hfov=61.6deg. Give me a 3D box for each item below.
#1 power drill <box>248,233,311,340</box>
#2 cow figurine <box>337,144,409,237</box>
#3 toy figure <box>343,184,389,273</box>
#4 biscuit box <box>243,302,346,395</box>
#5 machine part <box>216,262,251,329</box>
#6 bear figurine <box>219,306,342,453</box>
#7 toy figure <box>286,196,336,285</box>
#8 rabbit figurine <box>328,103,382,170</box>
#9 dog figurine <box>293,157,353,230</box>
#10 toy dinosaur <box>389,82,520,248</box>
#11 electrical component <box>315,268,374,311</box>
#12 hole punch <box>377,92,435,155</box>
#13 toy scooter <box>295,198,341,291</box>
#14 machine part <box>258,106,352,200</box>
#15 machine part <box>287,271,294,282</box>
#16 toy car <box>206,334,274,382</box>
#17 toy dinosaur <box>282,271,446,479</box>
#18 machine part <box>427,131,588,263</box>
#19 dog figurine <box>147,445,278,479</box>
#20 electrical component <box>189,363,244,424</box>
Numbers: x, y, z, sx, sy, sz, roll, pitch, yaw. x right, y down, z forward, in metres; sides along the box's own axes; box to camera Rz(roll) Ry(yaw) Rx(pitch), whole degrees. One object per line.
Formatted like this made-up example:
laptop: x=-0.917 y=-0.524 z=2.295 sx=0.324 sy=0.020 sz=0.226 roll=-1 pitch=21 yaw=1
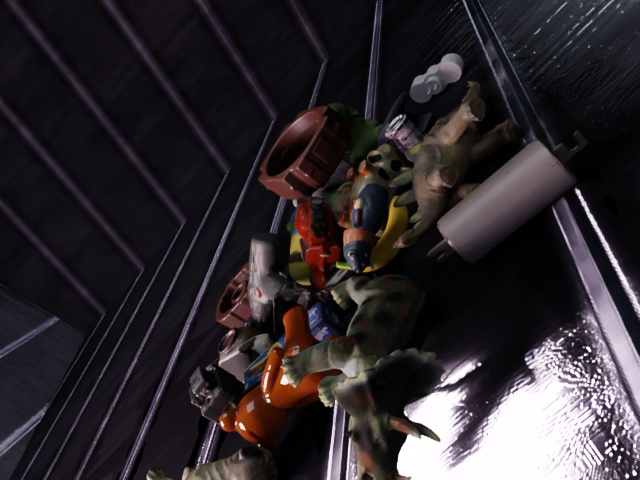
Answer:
power drill: x=-0.086 y=0.114 z=1.053 sx=0.207 sy=0.086 sz=0.231 roll=-132 pitch=40 yaw=-62
cow figurine: x=0.115 y=-0.098 z=1.025 sx=0.085 sy=0.127 sz=0.195 roll=-21 pitch=50 yaw=55
toy figure: x=0.073 y=-0.016 z=0.868 sx=0.058 sy=0.064 sz=0.154 roll=136 pitch=156 yaw=-66
biscuit box: x=-0.044 y=0.195 z=0.912 sx=0.202 sy=0.062 sz=0.059 roll=-46 pitch=22 yaw=15
machine part: x=-0.189 y=0.136 z=1.334 sx=0.179 sy=0.056 sz=0.179 roll=-43 pitch=22 yaw=23
bear figurine: x=-0.055 y=0.221 z=0.821 sx=0.196 sy=0.120 sz=0.132 roll=-49 pitch=16 yaw=21
toy figure: x=-0.025 y=0.001 z=1.086 sx=0.082 sy=0.089 sz=0.180 roll=-20 pitch=72 yaw=62
rabbit figurine: x=0.079 y=-0.272 z=1.297 sx=0.121 sy=0.170 sz=0.159 roll=-44 pitch=22 yaw=15
dog figurine: x=0.051 y=-0.109 z=1.171 sx=0.219 sy=0.108 sz=0.191 roll=-2 pitch=56 yaw=59
toy dinosaur: x=0.217 y=-0.150 z=0.896 sx=0.198 sy=0.105 sz=0.471 roll=-27 pitch=24 yaw=56
electrical component: x=0.054 y=0.068 z=0.933 sx=0.075 sy=0.047 sz=0.119 roll=-22 pitch=17 yaw=50
hole punch: x=0.172 y=-0.246 z=1.180 sx=0.116 sy=0.092 sz=0.142 roll=-26 pitch=35 yaw=57
toy scooter: x=-0.002 y=-0.003 z=0.978 sx=0.135 sy=0.075 sz=0.184 roll=106 pitch=157 yaw=-74
machine part: x=-0.032 y=-0.189 z=1.188 sx=0.202 sy=0.087 sz=0.201 roll=11 pitch=69 yaw=58
machine part: x=-0.043 y=0.046 z=1.167 sx=0.139 sy=0.039 sz=0.084 roll=-68 pitch=-9 yaw=-46
toy car: x=-0.149 y=0.241 z=1.031 sx=0.202 sy=0.073 sz=0.056 roll=-35 pitch=-2 yaw=38
toy dinosaur: x=0.086 y=0.118 z=0.703 sx=0.192 sy=0.131 sz=0.405 roll=-17 pitch=25 yaw=30
machine part: x=0.241 y=-0.049 z=0.702 sx=0.243 sy=0.079 sz=0.079 roll=-43 pitch=22 yaw=21
dog figurine: x=-0.147 y=0.392 z=0.770 sx=0.191 sy=0.121 sz=0.172 roll=-17 pitch=73 yaw=26
electrical component: x=-0.163 y=0.273 z=0.928 sx=0.058 sy=0.134 sz=0.115 roll=-54 pitch=22 yaw=-5
